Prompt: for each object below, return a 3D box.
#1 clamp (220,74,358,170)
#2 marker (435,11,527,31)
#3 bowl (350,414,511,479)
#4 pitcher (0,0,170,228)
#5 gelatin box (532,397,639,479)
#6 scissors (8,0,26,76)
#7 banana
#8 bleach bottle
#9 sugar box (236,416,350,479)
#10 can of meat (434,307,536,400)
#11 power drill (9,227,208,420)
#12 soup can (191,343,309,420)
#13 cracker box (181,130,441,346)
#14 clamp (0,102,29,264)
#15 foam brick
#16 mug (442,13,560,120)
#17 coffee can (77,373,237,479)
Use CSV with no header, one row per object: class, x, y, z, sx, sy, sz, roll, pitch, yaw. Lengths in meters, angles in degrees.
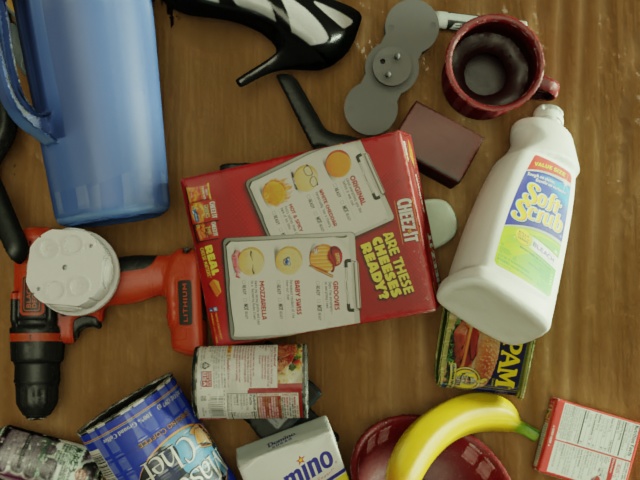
clamp,-0.010,-0.070,1.041,0.171,0.039,0.120,40,93,12
marker,0.145,-0.217,1.066,0.121,0.020,0.020,8,86,0
bowl,0.098,0.241,0.990,0.162,0.162,0.055,21,129,0
pitcher,-0.218,-0.136,0.996,0.149,0.145,0.243,-8,89,-5
gelatin box,0.259,0.200,1.033,0.089,0.030,0.073,17,85,0
scissors,-0.278,-0.191,1.059,0.096,0.016,0.202,-43,88,-3
banana,0.122,0.183,0.992,0.197,0.037,0.070,-16,47,-36
bleach bottle,0.185,-0.032,0.986,0.102,0.068,0.250,32,54,-18
sugar box,-0.006,0.262,0.994,0.093,0.048,0.176,-21,105,-2
can of meat,0.156,0.096,1.012,0.084,0.057,0.102,7,115,2
power drill,-0.203,0.078,1.020,0.187,0.057,0.184,-1,86,-1
soup can,-0.062,0.128,0.966,0.102,0.068,0.068,-1,86,1
cracker box,-0.006,0.001,0.987,0.214,0.072,0.164,-11,91,15
clamp,-0.352,-0.075,1.030,0.165,0.036,0.210,-4,76,12
foam brick,0.111,-0.092,1.040,0.078,0.053,0.051,28,86,0
mug,0.173,-0.159,1.031,0.117,0.081,0.093,15,86,0
coffee can,-0.143,0.209,0.983,0.103,0.103,0.140,-31,93,-3
